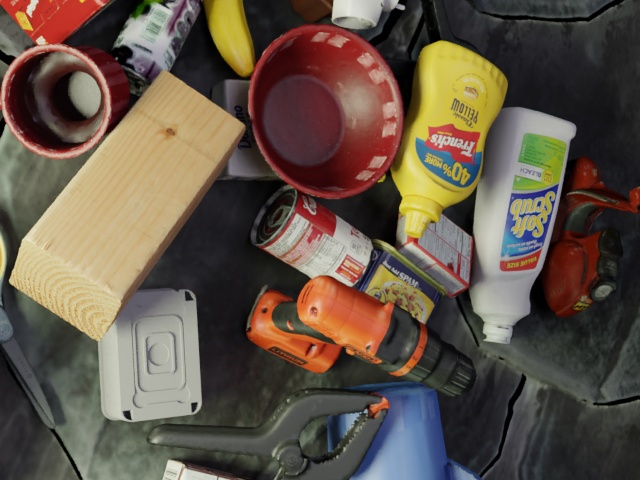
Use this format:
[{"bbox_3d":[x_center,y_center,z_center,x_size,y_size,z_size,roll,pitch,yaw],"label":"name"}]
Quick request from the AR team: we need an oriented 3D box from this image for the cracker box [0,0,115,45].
[{"bbox_3d":[-0.159,-0.263,0.903,0.072,0.164,0.213,49,65,-16],"label":"cracker box"}]

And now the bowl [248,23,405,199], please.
[{"bbox_3d":[-0.003,-0.116,0.993,0.161,0.055,0.162,2,85,-27],"label":"bowl"}]

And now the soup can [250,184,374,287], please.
[{"bbox_3d":[-0.007,0.001,1.029,0.102,0.069,0.068,34,71,-25],"label":"soup can"}]

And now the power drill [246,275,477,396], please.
[{"bbox_3d":[0.029,0.090,0.974,0.184,0.188,0.057,32,70,-23],"label":"power drill"}]

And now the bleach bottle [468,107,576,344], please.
[{"bbox_3d":[0.214,-0.012,1.164,0.102,0.068,0.251,11,84,-31],"label":"bleach bottle"}]

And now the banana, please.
[{"bbox_3d":[-0.081,-0.254,1.007,0.037,0.070,0.198,7,92,-61],"label":"banana"}]

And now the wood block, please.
[{"bbox_3d":[-0.157,-0.031,0.893,0.091,0.090,0.205,34,56,-4],"label":"wood block"}]

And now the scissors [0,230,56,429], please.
[{"bbox_3d":[-0.287,0.073,0.890,0.096,0.016,0.202,-13,93,-29],"label":"scissors"}]

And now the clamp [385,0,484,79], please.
[{"bbox_3d":[0.128,-0.198,1.124,0.171,0.039,0.120,27,98,-35],"label":"clamp"}]

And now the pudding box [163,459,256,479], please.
[{"bbox_3d":[-0.107,0.265,0.969,0.089,0.039,0.113,21,79,-26],"label":"pudding box"}]

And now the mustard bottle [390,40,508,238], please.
[{"bbox_3d":[0.119,-0.093,1.051,0.096,0.058,0.191,26,74,-26],"label":"mustard bottle"}]

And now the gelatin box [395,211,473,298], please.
[{"bbox_3d":[0.118,0.007,1.108,0.089,0.030,0.073,37,41,-24],"label":"gelatin box"}]

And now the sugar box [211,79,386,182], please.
[{"bbox_3d":[-0.019,-0.104,1.042,0.176,0.048,0.093,0,86,-27],"label":"sugar box"}]

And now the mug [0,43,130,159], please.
[{"bbox_3d":[-0.220,-0.120,0.897,0.117,0.081,0.093,-3,103,7],"label":"mug"}]

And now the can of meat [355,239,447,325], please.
[{"bbox_3d":[0.066,0.062,1.074,0.102,0.058,0.084,37,71,-23],"label":"can of meat"}]

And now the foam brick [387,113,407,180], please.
[{"bbox_3d":[0.099,-0.087,1.105,0.078,0.053,0.051,45,67,-20],"label":"foam brick"}]

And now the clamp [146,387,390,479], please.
[{"bbox_3d":[-0.028,0.203,0.948,0.209,0.036,0.164,-22,98,-11],"label":"clamp"}]

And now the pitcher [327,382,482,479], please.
[{"bbox_3d":[0.081,0.261,1.024,0.149,0.145,0.243,-3,85,-35],"label":"pitcher"}]
